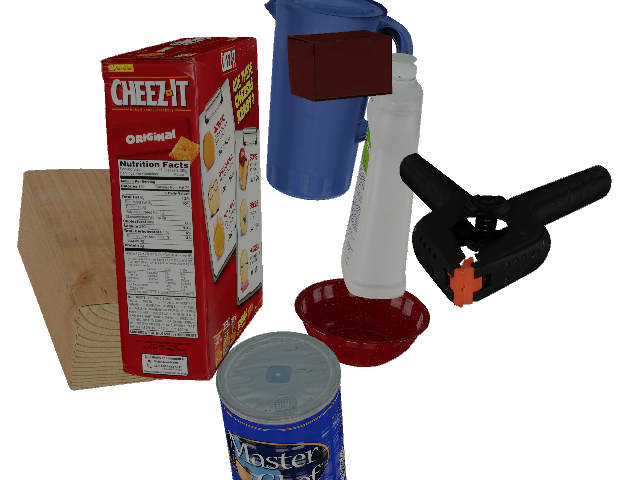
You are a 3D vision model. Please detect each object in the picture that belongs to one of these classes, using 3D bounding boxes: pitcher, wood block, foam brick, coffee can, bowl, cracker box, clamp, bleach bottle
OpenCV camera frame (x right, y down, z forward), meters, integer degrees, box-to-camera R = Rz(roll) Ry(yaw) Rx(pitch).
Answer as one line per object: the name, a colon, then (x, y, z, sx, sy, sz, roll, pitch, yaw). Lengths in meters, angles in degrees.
pitcher: (0.009, -0.174, 1.297, 0.144, 0.243, 0.149, -5, 28, -25)
wood block: (-0.202, 0.027, 0.953, 0.090, 0.091, 0.206, -3, 36, -28)
foam brick: (0.017, -0.151, 0.921, 0.078, 0.051, 0.053, -9, 20, -24)
coffee can: (-0.031, 0.163, 0.912, 0.103, 0.140, 0.103, -3, 37, 2)
bowl: (0.048, 0.105, 1.276, 0.162, 0.055, 0.162, 4, 25, -2)
cracker box: (-0.092, -0.030, 0.754, 0.072, 0.214, 0.164, 1, 15, 10)
clamp: (0.111, -0.016, 0.773, 0.165, 0.036, 0.209, 8, 28, 22)
bleach bottle: (0.070, -0.070, 1.120, 0.068, 0.251, 0.102, 3, 29, -8)
